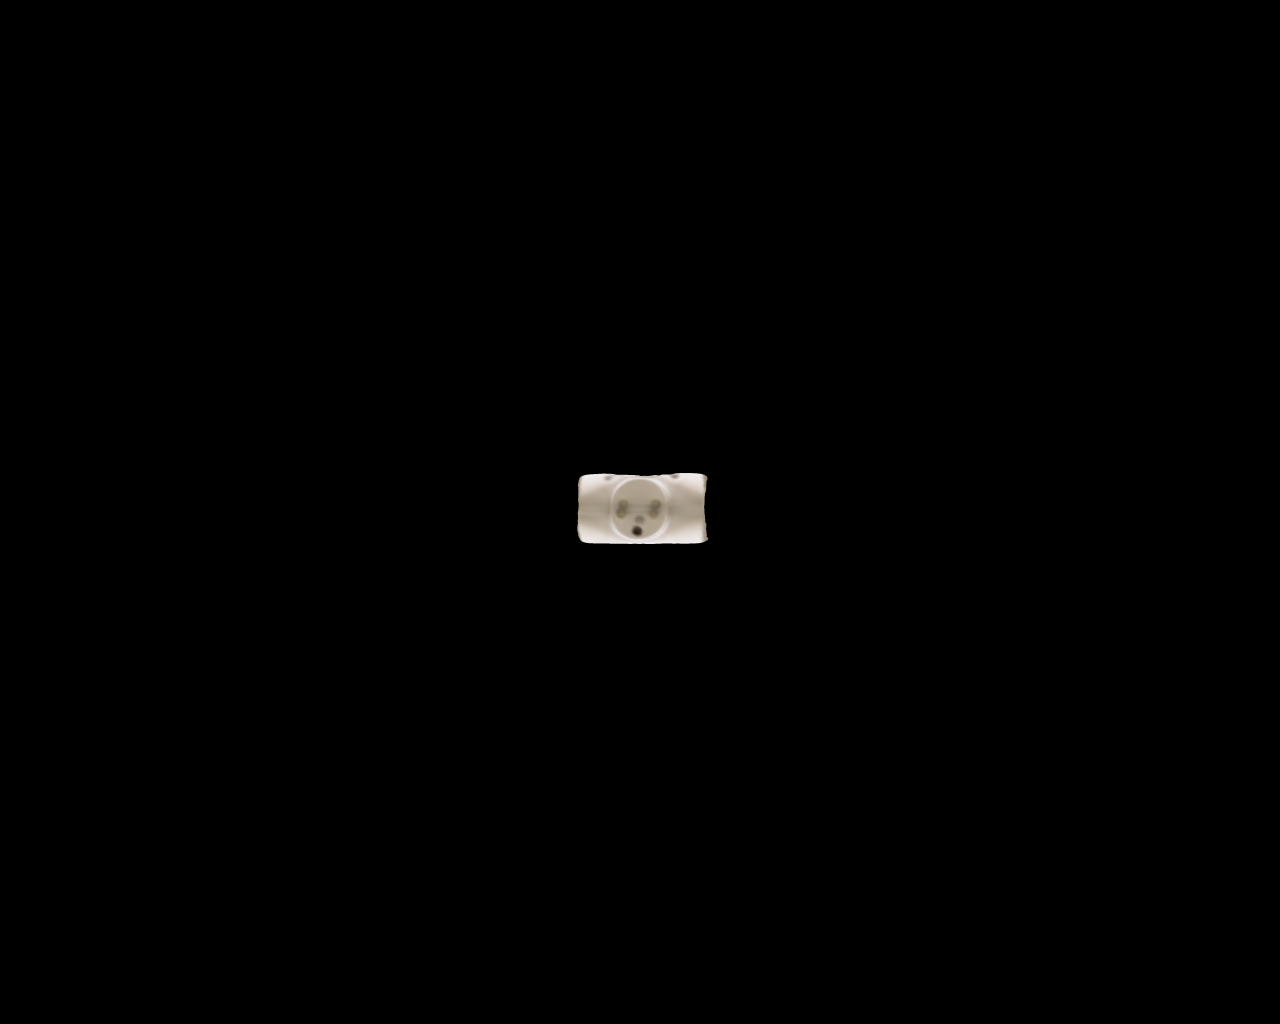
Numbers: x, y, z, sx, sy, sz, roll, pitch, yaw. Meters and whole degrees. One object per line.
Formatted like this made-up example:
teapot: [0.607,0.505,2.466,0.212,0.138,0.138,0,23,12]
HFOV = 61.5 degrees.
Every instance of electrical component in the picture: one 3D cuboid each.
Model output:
electrical component: [0.001,-0.003,0.650,0.077,0.044,0.079,0,0,4]
